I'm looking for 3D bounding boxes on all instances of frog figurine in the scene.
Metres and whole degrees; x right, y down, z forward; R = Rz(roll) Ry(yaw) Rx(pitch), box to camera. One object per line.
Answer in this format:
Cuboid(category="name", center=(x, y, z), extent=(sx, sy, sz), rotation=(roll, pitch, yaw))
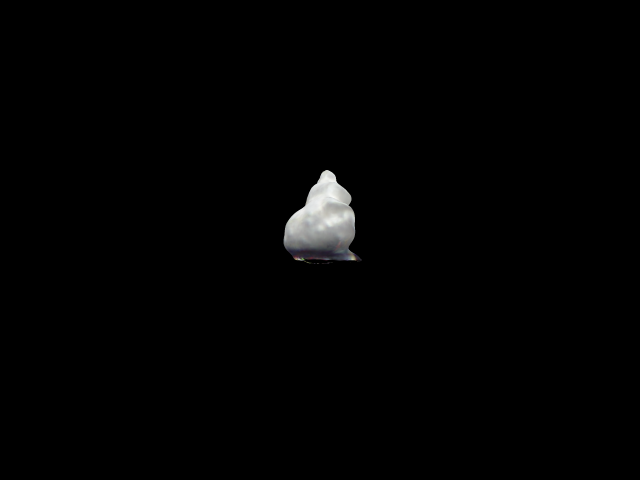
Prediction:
Cuboid(category="frog figurine", center=(0.003, -0.043, 0.850), extent=(0.122, 0.161, 0.136), rotation=(5, -10, -28))
